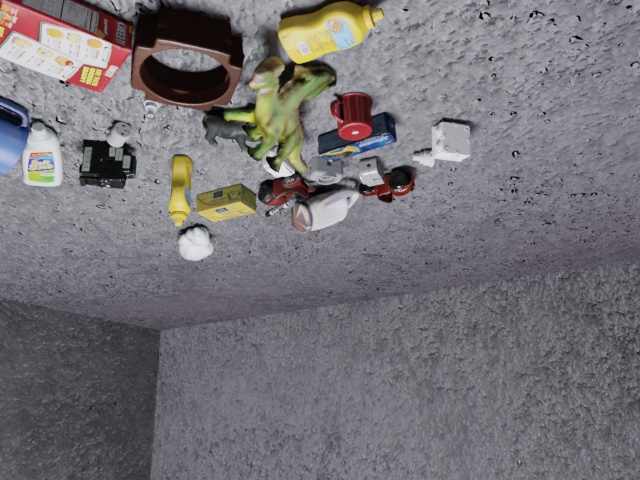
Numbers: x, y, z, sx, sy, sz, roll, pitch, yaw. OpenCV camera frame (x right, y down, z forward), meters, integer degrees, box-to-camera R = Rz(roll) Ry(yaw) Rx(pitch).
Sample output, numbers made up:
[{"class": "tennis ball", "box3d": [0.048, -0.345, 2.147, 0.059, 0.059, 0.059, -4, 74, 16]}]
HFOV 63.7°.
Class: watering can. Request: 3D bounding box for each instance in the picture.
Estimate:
[{"class": "watering can", "box3d": [0.005, -0.086, 1.706, 0.226, 0.105, 0.342, -20, 170, -21]}]

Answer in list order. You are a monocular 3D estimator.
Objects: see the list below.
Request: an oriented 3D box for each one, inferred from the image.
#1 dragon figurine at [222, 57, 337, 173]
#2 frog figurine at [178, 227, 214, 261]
[{"class": "dragon figurine", "box3d": [-0.054, -0.278, 1.140, 0.241, 0.124, 0.408, -40, 159, 16]}, {"class": "frog figurine", "box3d": [-0.460, 0.015, 1.930, 0.136, 0.125, 0.158, 31, 157, -25]}]
